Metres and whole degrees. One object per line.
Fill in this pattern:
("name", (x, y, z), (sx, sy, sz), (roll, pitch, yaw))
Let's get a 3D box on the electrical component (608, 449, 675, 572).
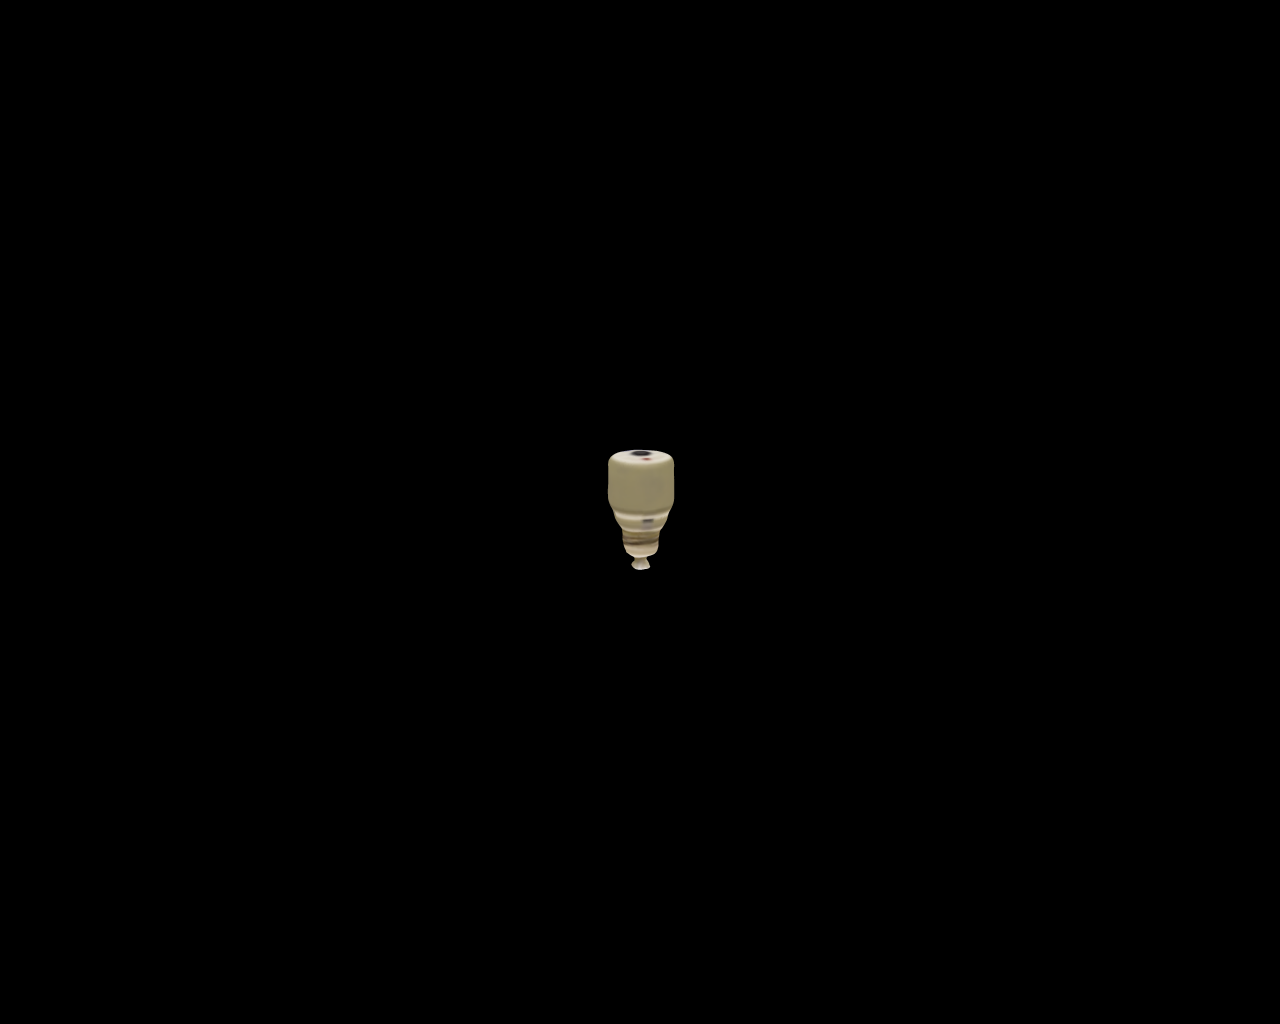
("electrical component", (0.001, -0.003, 0.650), (0.040, 0.078, 0.040), (0, 16, 0))
